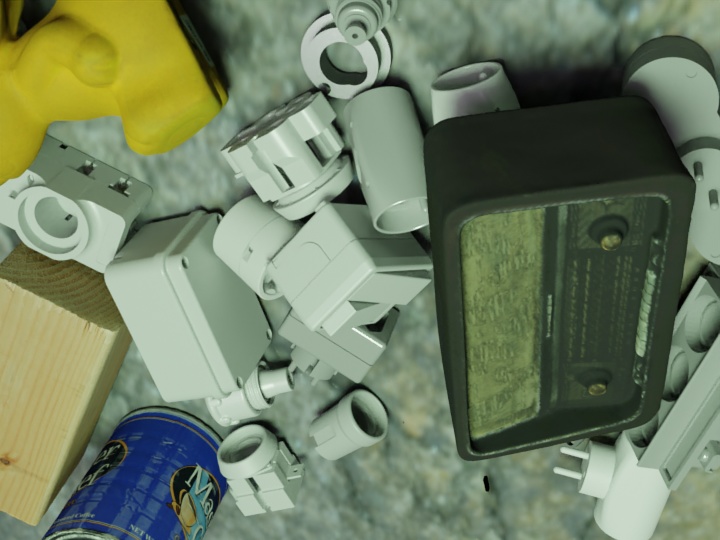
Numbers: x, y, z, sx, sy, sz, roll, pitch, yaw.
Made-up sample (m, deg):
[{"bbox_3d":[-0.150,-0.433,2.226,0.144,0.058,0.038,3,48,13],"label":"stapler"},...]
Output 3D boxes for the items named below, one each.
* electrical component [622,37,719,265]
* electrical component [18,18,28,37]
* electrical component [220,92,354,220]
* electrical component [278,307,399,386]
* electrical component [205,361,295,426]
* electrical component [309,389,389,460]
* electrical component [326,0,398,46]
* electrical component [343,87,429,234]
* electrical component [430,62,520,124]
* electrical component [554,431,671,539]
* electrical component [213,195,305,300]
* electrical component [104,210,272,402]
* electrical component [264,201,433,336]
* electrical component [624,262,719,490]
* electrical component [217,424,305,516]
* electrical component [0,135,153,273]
[{"bbox_3d":[0.193,-0.059,0.604,0.052,0.073,0.138,-25,111,26],"label":"electrical component"},{"bbox_3d":[-0.259,-0.134,0.691,0.089,0.050,0.055,-14,115,21],"label":"electrical component"},{"bbox_3d":[-0.040,-0.069,0.668,0.078,0.058,0.057,-20,114,37],"label":"electrical component"},{"bbox_3d":[-0.023,0.049,0.738,0.066,0.047,0.076,32,121,-4],"label":"electrical component"},{"bbox_3d":[-0.079,0.085,0.777,0.062,0.048,0.048,-14,115,14],"label":"electrical component"},{"bbox_3d":[-0.009,0.113,0.778,0.040,0.040,0.046,46,126,-13],"label":"electrical component"},{"bbox_3d":[0.001,-0.151,0.602,0.040,0.078,0.040,4,133,4],"label":"electrical component"},{"bbox_3d":[0.021,-0.058,0.655,0.043,0.077,0.079,-14,157,-3],"label":"electrical component"},{"bbox_3d":[0.066,-0.071,0.627,0.043,0.079,0.077,-5,119,28],"label":"electrical component"},{"bbox_3d":[0.175,0.140,0.742,0.079,0.044,0.077,14,122,6],"label":"electrical component"},{"bbox_3d":[-0.062,-0.016,0.701,0.047,0.055,0.055,38,126,23],"label":"electrical component"},{"bbox_3d":[-0.113,0.025,0.730,0.057,0.078,0.113,-10,117,23],"label":"electrical component"},{"bbox_3d":[0.000,0.000,0.677,0.061,0.096,0.061,-45,70,24],"label":"electrical component"},{"bbox_3d":[0.220,0.069,0.676,0.063,0.078,0.121,10,124,-17],"label":"electrical component"},{"bbox_3d":[-0.077,0.150,0.814,0.066,0.048,0.055,-15,122,22],"label":"electrical component"},{"bbox_3d":[-0.196,-0.044,0.725,0.089,0.055,0.050,27,123,-2],"label":"electrical component"}]
